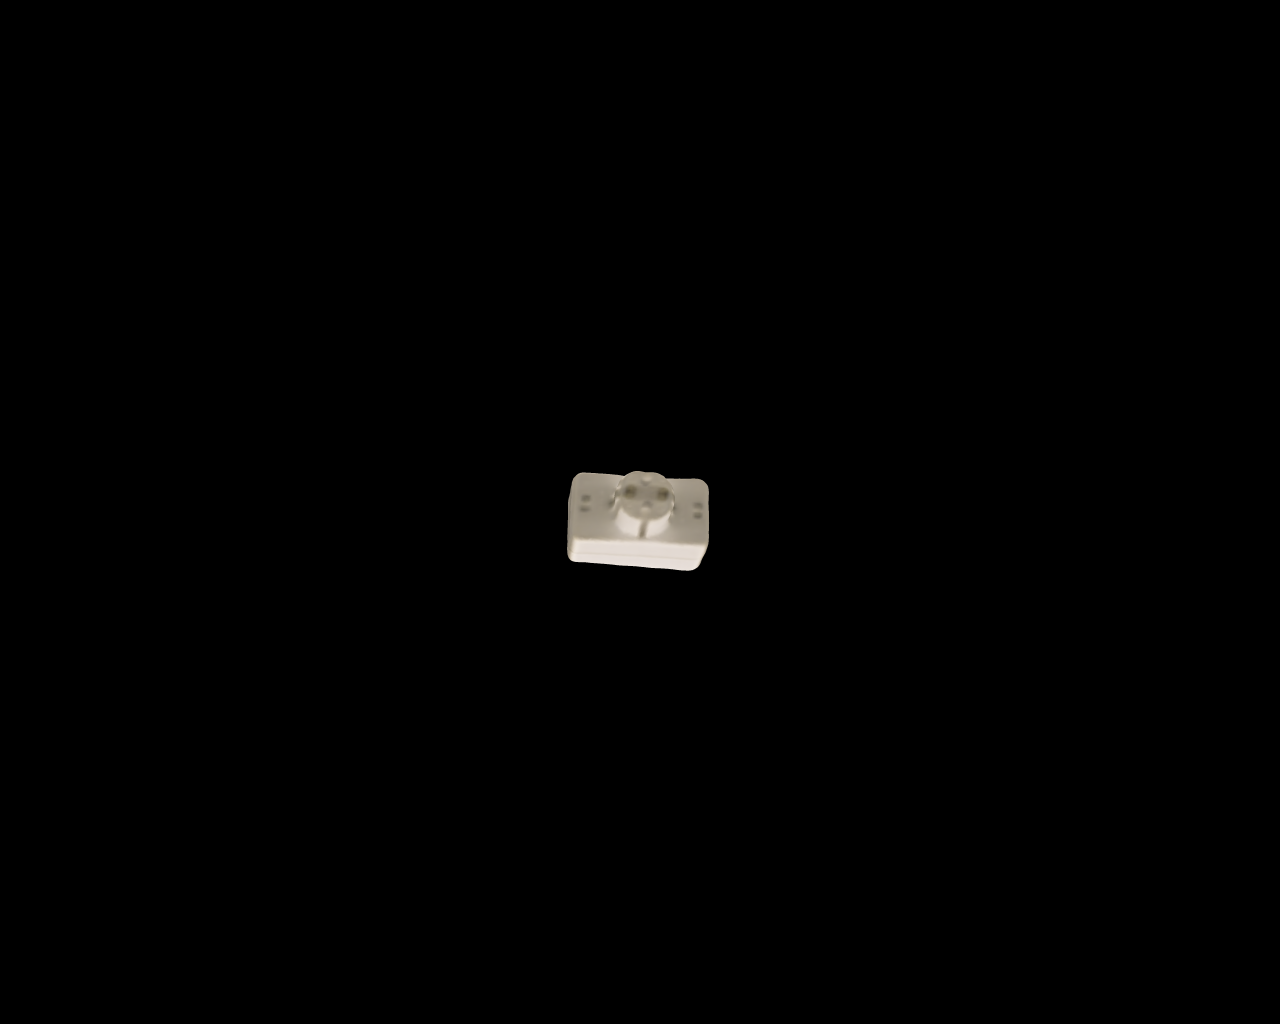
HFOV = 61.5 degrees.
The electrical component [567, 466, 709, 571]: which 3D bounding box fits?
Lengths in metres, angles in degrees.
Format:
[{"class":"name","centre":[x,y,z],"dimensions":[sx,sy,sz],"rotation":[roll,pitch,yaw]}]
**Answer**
[{"class":"electrical component","centre":[0.001,-0.003,0.650],"dimensions":[0.083,0.047,0.075],"rotation":[4,-28,-7]}]
